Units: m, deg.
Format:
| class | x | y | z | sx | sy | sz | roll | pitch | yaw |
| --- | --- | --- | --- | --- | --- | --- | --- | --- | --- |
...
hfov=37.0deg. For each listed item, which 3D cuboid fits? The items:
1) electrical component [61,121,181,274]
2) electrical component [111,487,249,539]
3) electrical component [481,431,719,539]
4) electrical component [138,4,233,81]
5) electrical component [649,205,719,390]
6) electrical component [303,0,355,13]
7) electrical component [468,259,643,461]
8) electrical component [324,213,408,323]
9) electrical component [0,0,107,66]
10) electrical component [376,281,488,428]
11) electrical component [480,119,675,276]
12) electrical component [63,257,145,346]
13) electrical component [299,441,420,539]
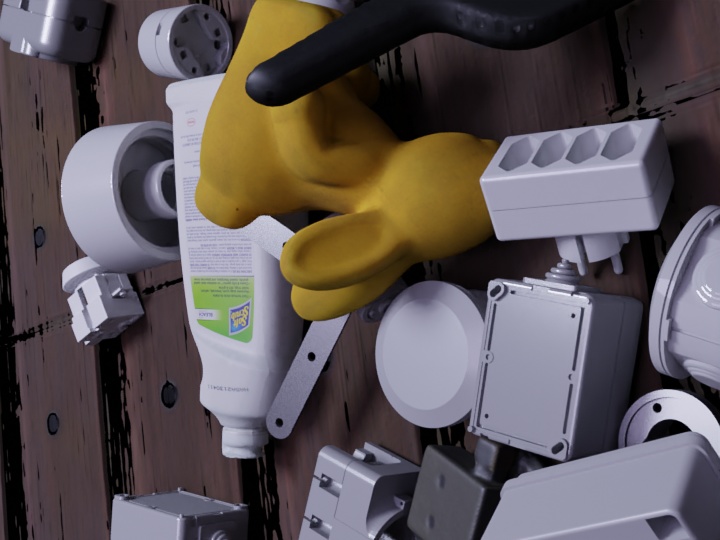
| class | x | y | z | sx | sy | sz | roll | pitch | yaw |
| --- | --- | --- | --- | --- | --- | --- | --- | --- | --- |
| electrical component | -0.149 | -0.054 | 0.763 | 0.060 | 0.108 | 0.108 | -7 | 82 | 36 |
| electrical component | -0.122 | 0.191 | 0.746 | 0.096 | 0.062 | 0.061 | 2 | 88 | 43 |
| electrical component | 0.128 | 0.139 | 0.486 | 0.109 | 0.056 | 0.108 | -25 | 107 | 39 |
| electrical component | -0.129 | -0.165 | 0.786 | 0.047 | 0.055 | 0.055 | 12 | 95 | 47 |
| electrical component | 0.166 | 0.015 | 0.478 | 0.051 | 0.080 | 0.080 | 19 | 100 | 37 |
| electrical component | -0.026 | -0.149 | 0.695 | 0.043 | 0.043 | 0.062 | 10 | 96 | 43 |
| electrical component | 0.103 | 0.043 | 0.547 | 0.062 | 0.061 | 0.096 | 11 | 94 | 43 |
| electrical component | 0.000 | 0.000 | 0.661 | 0.044 | 0.044 | 0.065 | -52 | 60 | 27 |
| electrical component | -0.263 | -0.209 | 0.914 | 0.095 | 0.054 | 0.059 | 23 | 102 | 42 |
| electrical component | 0.052 | 0.047 | 0.601 | 0.080 | 0.051 | 0.080 | -4 | 84 | 43 |
| electrical component | 0.115 | -0.029 | 0.547 | 0.083 | 0.047 | 0.075 | -4 | 122 | 30 |
| electrical component | -0.206 | 0.021 | 0.850 | 0.066 | 0.048 | 0.055 | -35 | 72 | 35 |
| electrical component | 0.003 | 0.155 | 0.640 | 0.056 | 0.050 | 0.089 | 21 | 101 | 42 |
